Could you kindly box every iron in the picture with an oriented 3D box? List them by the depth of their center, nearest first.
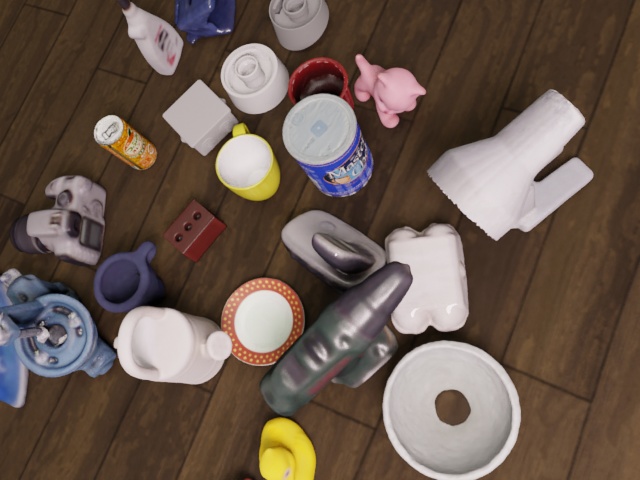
[{"bbox_3d":[-0.561,0.150,0.906,0.118,0.142,0.258,-35,69,4],"label":"iron"}]

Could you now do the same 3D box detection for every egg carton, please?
[{"bbox_3d":[0.146,0.052,0.783,0.107,0.069,0.150,-8,73,13],"label":"egg carton"}]

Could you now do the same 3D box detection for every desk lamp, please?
[{"bbox_3d":[0.244,-0.087,0.717,0.203,0.214,0.117,-40,69,2],"label":"desk lamp"}]

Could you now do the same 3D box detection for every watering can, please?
[{"bbox_3d":[-0.205,0.142,0.785,0.172,0.194,0.101,-22,71,8],"label":"watering can"}]

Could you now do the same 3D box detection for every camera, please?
[{"bbox_3d":[-0.440,-0.031,0.945,0.136,0.101,0.143,-4,74,14],"label":"camera"}]

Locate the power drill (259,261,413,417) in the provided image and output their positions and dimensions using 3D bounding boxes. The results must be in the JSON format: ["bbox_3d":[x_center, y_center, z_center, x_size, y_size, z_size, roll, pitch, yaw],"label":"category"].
[{"bbox_3d":[0.035,0.127,0.718,0.229,0.209,0.075,-43,69,1],"label":"power drill"}]

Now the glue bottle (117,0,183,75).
[{"bbox_3d":[-0.288,-0.351,0.953,0.037,0.173,0.078,6,77,17],"label":"glue bottle"}]

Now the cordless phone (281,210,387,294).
[{"bbox_3d":[0.007,0.003,0.771,0.147,0.185,0.094,31,85,21],"label":"cordless phone"}]

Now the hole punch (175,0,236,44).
[{"bbox_3d":[-0.208,-0.413,0.992,0.101,0.091,0.108,-5,74,14],"label":"hole punch"}]

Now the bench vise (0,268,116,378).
[{"bbox_3d":[-0.426,0.122,0.836,0.207,0.220,0.121,23,82,20],"label":"bench vise"}]

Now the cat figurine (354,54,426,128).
[{"bbox_3d":[0.098,-0.228,0.846,0.067,0.118,0.127,-43,69,1],"label":"cat figurine"}]

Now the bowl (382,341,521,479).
[{"bbox_3d":[0.167,0.216,0.730,0.167,0.075,0.167,-4,74,14],"label":"bowl"}]

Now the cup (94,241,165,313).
[{"bbox_3d":[-0.275,0.060,0.879,0.091,0.095,0.118,30,85,20],"label":"cup"}]

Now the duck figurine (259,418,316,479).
[{"bbox_3d":[-0.053,0.291,0.762,0.077,0.086,0.104,-22,71,9],"label":"duck figurine"}]
